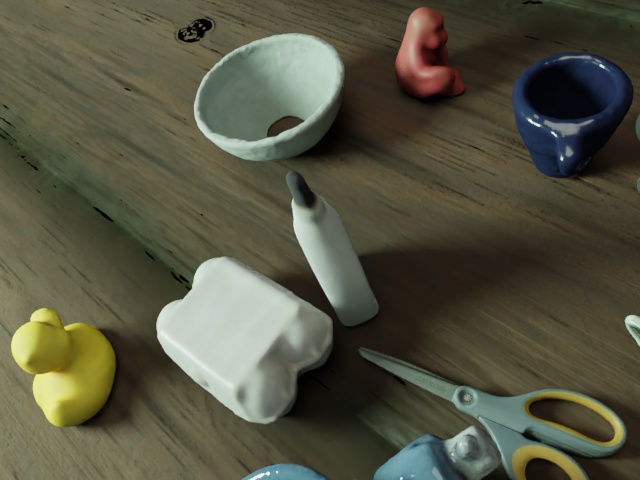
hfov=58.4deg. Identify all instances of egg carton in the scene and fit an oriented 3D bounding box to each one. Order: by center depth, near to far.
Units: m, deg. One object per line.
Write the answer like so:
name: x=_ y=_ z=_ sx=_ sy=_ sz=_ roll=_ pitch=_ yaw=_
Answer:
egg carton: x=-0.066 y=0.081 z=0.485 sx=0.149 sy=0.069 sz=0.107 roll=27 pitch=69 yaw=30

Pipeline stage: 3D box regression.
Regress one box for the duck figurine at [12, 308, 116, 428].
duck figurine: x=-0.236 y=0.109 z=0.510 sx=0.077 sy=0.086 sz=0.104 roll=-23 pitch=54 yaw=2

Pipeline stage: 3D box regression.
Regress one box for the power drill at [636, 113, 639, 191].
power drill: x=0.305 y=-0.115 z=0.411 sx=0.075 sy=0.209 sz=0.230 roll=35 pitch=73 yaw=33

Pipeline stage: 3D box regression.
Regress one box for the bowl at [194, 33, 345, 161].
bowl: x=-0.046 y=-0.142 z=0.623 sx=0.167 sy=0.075 sz=0.167 roll=-8 pitch=56 yaw=12

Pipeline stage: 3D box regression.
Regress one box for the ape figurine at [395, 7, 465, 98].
ape figurine: x=0.113 y=-0.199 z=0.600 sx=0.076 sy=0.092 sz=0.078 roll=7 pitch=60 yaw=22

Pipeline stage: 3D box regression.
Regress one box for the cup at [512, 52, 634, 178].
cup: x=0.212 y=-0.088 z=0.493 sx=0.091 sy=0.095 sz=0.118 roll=2 pitch=58 yaw=19

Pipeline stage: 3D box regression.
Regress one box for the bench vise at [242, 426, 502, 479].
bench vise: x=-0.002 y=0.157 z=0.321 sx=0.121 sy=0.220 sz=0.208 roll=34 pitch=72 yaw=32

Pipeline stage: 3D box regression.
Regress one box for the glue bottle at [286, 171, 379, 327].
glue bottle: x=0.004 y=0.002 z=0.451 sx=0.037 sy=0.173 sz=0.078 roll=-26 pitch=54 yaw=0
